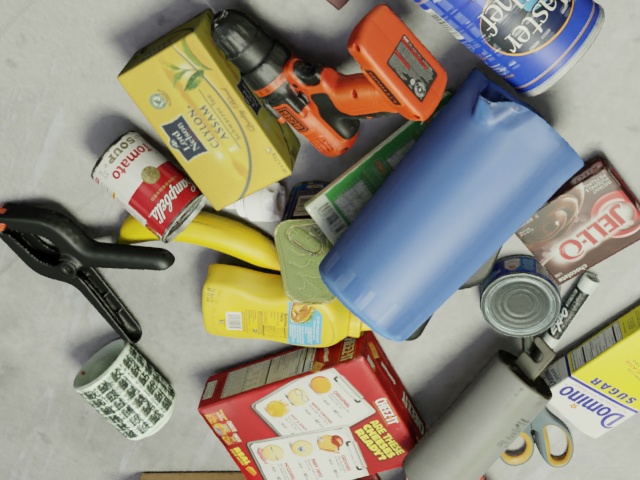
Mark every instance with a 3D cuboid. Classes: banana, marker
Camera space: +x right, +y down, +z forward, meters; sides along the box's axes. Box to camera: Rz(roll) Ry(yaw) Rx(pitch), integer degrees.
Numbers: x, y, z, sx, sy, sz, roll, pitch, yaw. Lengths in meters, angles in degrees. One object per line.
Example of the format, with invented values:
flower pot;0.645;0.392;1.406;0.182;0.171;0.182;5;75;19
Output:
banana;-0.131;-0.005;1.145;0.198;0.037;0.069;7;149;8
marker;0.259;0.087;1.136;0.020;0.020;0.121;24;117;-6

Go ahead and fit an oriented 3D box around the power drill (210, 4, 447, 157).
power drill;0.007;-0.154;0.960;0.184;0.057;0.188;41;155;-28

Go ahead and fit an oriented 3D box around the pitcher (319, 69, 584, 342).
pitcher;0.119;-0.023;0.989;0.149;0.145;0.243;40;97;-15

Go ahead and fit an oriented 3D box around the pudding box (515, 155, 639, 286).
pudding box;0.259;-0.019;1.063;0.114;0.039;0.090;-33;113;27

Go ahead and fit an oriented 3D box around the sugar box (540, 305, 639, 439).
sugar box;0.330;0.135;1.140;0.093;0.048;0.176;39;116;-19

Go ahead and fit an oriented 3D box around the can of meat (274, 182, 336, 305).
can of meat;-0.007;0.001;1.095;0.057;0.084;0.102;-3;122;11

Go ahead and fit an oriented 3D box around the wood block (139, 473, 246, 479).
wood block;-0.129;0.353;1.339;0.206;0.090;0.090;-3;122;12

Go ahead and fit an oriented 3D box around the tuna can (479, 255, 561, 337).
tuna can;0.211;0.060;1.125;0.086;0.033;0.086;5;123;7

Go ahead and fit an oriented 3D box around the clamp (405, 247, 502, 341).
clamp;0.125;0.037;1.122;0.172;0.039;0.120;-22;117;22

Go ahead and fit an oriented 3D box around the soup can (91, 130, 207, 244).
soup can;-0.173;-0.054;1.084;0.102;0.068;0.069;41;121;4

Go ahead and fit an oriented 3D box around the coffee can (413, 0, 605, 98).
coffee can;0.160;-0.206;0.922;0.140;0.102;0.103;38;121;-14

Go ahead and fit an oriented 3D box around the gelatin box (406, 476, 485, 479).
gelatin box;0.146;0.257;1.240;0.089;0.073;0.030;-2;123;10

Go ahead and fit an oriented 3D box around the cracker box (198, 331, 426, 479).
cracker box;-0.007;0.204;1.234;0.214;0.072;0.164;-20;118;20

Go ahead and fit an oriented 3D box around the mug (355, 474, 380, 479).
mug;0.031;0.325;1.303;0.082;0.093;0.117;-22;152;27

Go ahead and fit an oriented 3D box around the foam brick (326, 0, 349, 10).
foam brick;0.018;-0.248;0.935;0.051;0.078;0.053;37;121;-16

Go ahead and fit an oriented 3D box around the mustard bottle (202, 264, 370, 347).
mustard bottle;-0.029;0.076;1.161;0.191;0.058;0.096;7;138;5

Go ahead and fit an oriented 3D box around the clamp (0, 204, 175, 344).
clamp;-0.267;0.029;1.179;0.210;0.036;0.165;24;135;4

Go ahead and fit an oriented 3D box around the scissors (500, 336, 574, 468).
scissors;0.228;0.189;1.214;0.096;0.016;0.201;-21;117;15
